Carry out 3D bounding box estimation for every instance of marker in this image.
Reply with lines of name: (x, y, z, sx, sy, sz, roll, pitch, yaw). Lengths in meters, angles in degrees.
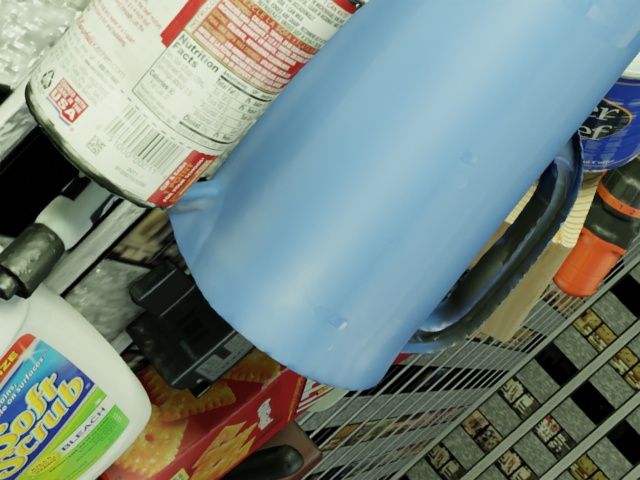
marker: (-0.082, -0.023, 0.406, 0.121, 0.020, 0.020, -53, 171, -31)

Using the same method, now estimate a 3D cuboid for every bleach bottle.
bleach bottle: (-0.149, 0.061, 0.462, 0.102, 0.068, 0.251, -41, 162, -9)

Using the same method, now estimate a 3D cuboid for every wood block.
wood block: (0.152, -0.004, 0.875, 0.206, 0.090, 0.090, 100, 15, -65)

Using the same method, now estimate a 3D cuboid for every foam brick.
foam brick: (-0.041, 0.193, 1.013, 0.051, 0.078, 0.053, -40, 164, -12)

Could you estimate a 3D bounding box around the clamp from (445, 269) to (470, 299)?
clamp: (0.033, 0.060, 0.865, 0.120, 0.039, 0.172, 14, 145, -37)

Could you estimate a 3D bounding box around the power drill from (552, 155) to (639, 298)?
power drill: (0.284, -0.053, 0.981, 0.187, 0.057, 0.185, -41, 162, -56)

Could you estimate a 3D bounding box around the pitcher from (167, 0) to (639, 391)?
pitcher: (0.056, -0.052, 0.508, 0.243, 0.145, 0.149, -50, 165, 19)

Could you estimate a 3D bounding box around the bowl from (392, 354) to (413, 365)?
bowl: (0.085, 0.070, 1.025, 0.162, 0.055, 0.162, -37, 163, -13)

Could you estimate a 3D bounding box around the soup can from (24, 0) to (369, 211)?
soup can: (-0.042, -0.067, 0.361, 0.102, 0.068, 0.068, -45, 163, 14)

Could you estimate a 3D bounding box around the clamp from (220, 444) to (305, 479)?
clamp: (-0.098, 0.206, 0.914, 0.210, 0.036, 0.164, -33, -171, -2)

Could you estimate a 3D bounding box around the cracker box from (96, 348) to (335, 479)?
cracker box: (-0.069, 0.117, 0.764, 0.213, 0.072, 0.164, -36, 163, -22)

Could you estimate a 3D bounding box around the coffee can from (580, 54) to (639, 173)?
coffee can: (0.183, -0.117, 0.682, 0.102, 0.103, 0.140, -38, 164, -12)
